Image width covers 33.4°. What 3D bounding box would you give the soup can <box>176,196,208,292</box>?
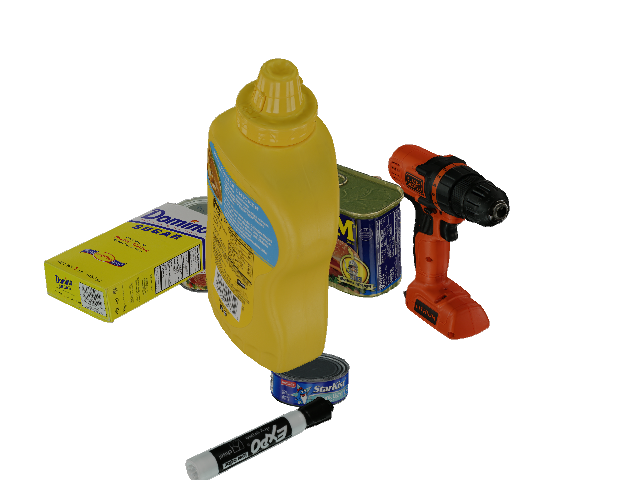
[{"bbox_3d":[-0.146,0.004,1.327,0.068,0.102,0.068,-1,25,0],"label":"soup can"}]

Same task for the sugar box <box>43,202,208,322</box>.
[{"bbox_3d":[-0.183,0.018,1.090,0.093,0.048,0.175,20,36,32],"label":"sugar box"}]

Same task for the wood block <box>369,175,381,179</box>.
[{"bbox_3d":[0.047,-0.024,1.645,0.091,0.090,0.206,4,25,2],"label":"wood block"}]

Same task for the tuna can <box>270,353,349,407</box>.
[{"bbox_3d":[-0.012,0.150,1.154,0.086,0.034,0.086,1,14,-1],"label":"tuna can"}]

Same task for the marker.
[{"bbox_3d":[-0.040,0.139,0.754,0.120,0.020,0.020,-21,12,-33],"label":"marker"}]

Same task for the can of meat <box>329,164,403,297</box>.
[{"bbox_3d":[0.020,-0.008,0.884,0.102,0.084,0.057,22,39,37],"label":"can of meat"}]

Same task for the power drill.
[{"bbox_3d":[0.137,0.004,1.111,0.057,0.188,0.185,-14,26,-21],"label":"power drill"}]

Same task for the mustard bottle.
[{"bbox_3d":[-0.028,-0.018,0.583,0.058,0.192,0.096,-20,53,-22],"label":"mustard bottle"}]
